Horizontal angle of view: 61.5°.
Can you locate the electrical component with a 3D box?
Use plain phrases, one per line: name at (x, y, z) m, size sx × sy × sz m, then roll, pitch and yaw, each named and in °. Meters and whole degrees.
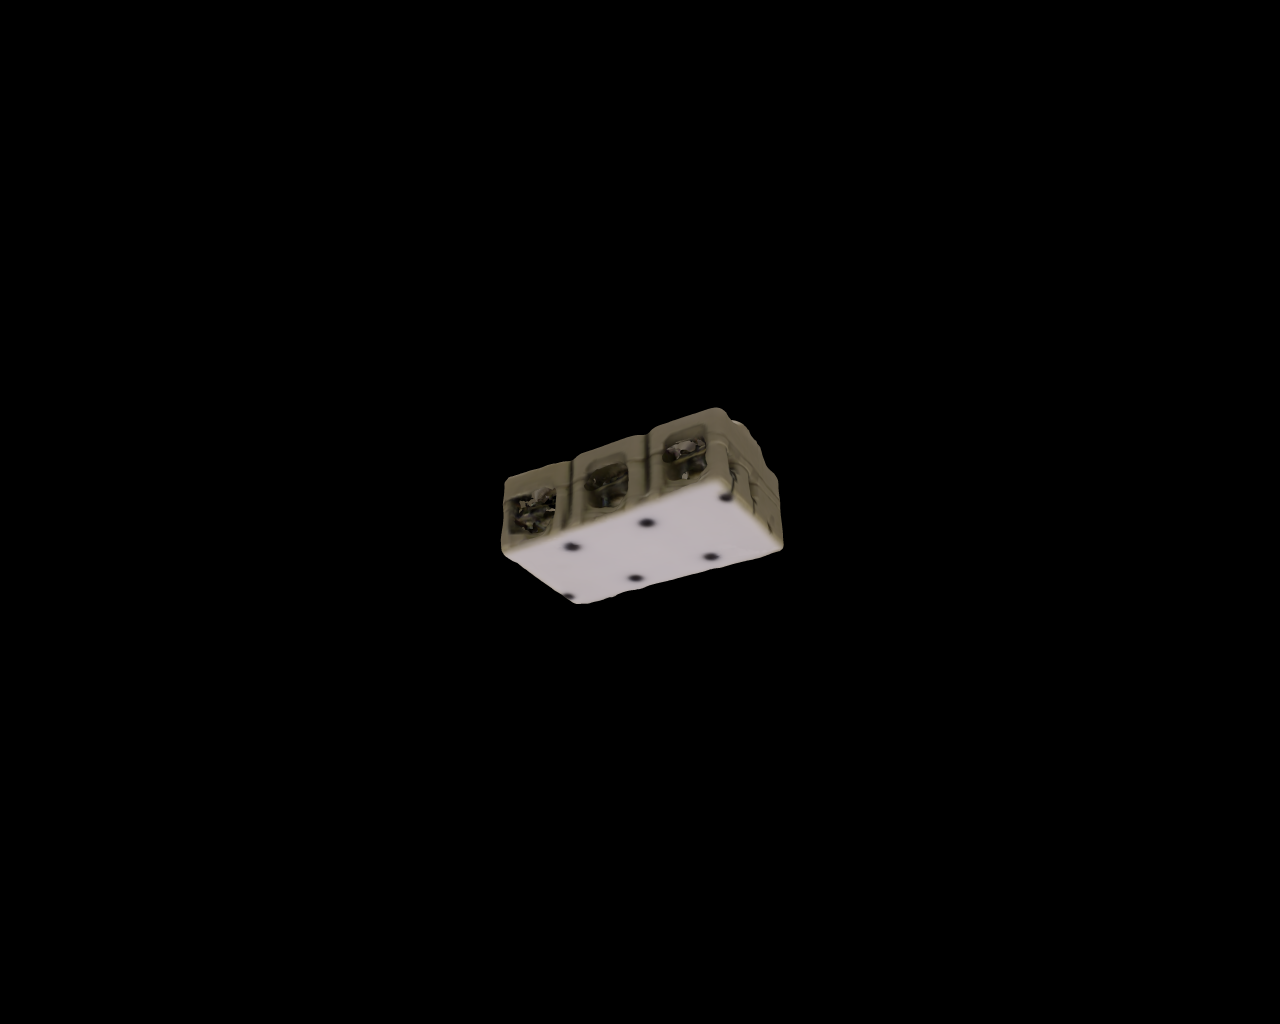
electrical component at (0.001, -0.003, 0.650) m, size 0.150 × 0.062 × 0.089 m, roll -17°, pitch -36°, yaw 24°
